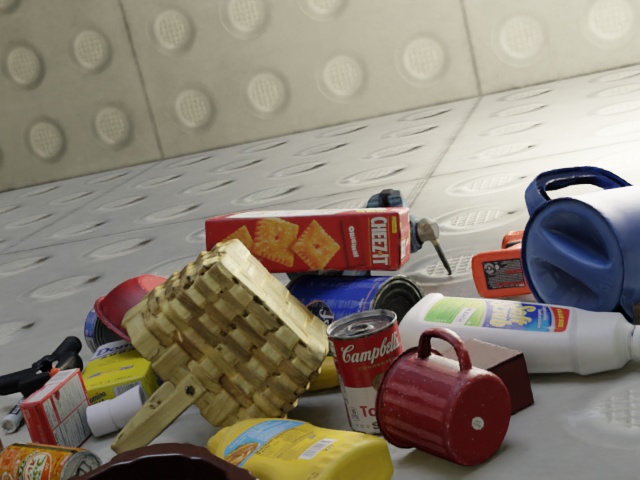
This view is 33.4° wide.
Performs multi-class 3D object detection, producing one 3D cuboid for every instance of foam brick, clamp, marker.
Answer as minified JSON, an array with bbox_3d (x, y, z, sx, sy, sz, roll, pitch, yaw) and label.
[{"bbox_3d":[0.151,0.131,0.997,0.052,0.051,0.078,-21,15,-25],"label":"foam brick"},{"bbox_3d":[-0.321,0.154,1.287,0.120,0.039,0.172,-39,19,-27],"label":"clamp"},{"bbox_3d":[-0.357,0.201,1.293,0.020,0.020,0.121,-12,13,7],"label":"marker"}]

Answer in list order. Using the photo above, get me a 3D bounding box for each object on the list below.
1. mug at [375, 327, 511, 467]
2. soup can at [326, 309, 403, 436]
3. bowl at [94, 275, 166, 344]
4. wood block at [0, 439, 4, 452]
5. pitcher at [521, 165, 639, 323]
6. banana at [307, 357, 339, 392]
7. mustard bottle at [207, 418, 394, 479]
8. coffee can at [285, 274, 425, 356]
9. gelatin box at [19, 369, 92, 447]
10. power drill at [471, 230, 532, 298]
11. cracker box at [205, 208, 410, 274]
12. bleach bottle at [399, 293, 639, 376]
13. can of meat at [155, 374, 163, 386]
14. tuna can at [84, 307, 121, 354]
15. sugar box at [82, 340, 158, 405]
[{"bbox_3d":[0.107,0.132,0.908,0.093,0.117,0.082,-9,13,-37],"label":"mug"},{"bbox_3d":[0.050,0.125,1.011,0.068,0.102,0.068,-13,13,3],"label":"soup can"},{"bbox_3d":[-0.194,0.089,1.321,0.162,0.055,0.162,26,12,-6],"label":"bowl"},{"bbox_3d":[-0.377,0.239,1.006,0.091,0.090,0.206,-13,13,6],"label":"wood block"},{"bbox_3d":[0.337,-0.008,1.151,0.242,0.149,0.145,-13,15,-37],"label":"pitcher"},{"bbox_3d":[-0.057,0.130,1.144,0.198,0.070,0.037,16,47,6],"label":"banana"},{"bbox_3d":[-0.035,0.192,0.918,0.096,0.058,0.192,-30,20,-37],"label":"mustard bottle"},{"bbox_3d":[0.035,0.089,1.175,0.141,0.103,0.102,-1,18,44],"label":"coffee can"},{"bbox_3d":[-0.279,0.189,1.144,0.030,0.073,0.089,-10,15,19],"label":"gelatin box"},{"bbox_3d":[0.282,0.017,1.298,0.185,0.057,0.187,-11,5,36],"label":"power drill"},{"bbox_3d":[-0.008,0.001,1.219,0.214,0.072,0.164,-1,3,9],"label":"cracker box"},{"bbox_3d":[0.209,0.096,1.064,0.251,0.068,0.102,-2,19,33],"label":"bleach bottle"},{"bbox_3d":[-0.128,0.142,1.225,0.084,0.057,0.101,-3,17,47],"label":"can of meat"},{"bbox_3d":[-0.264,0.118,1.397,0.085,0.086,0.034,-23,15,-34],"label":"tuna can"},{"bbox_3d":[-0.235,0.161,1.278,0.093,0.048,0.176,-13,14,3],"label":"sugar box"}]
